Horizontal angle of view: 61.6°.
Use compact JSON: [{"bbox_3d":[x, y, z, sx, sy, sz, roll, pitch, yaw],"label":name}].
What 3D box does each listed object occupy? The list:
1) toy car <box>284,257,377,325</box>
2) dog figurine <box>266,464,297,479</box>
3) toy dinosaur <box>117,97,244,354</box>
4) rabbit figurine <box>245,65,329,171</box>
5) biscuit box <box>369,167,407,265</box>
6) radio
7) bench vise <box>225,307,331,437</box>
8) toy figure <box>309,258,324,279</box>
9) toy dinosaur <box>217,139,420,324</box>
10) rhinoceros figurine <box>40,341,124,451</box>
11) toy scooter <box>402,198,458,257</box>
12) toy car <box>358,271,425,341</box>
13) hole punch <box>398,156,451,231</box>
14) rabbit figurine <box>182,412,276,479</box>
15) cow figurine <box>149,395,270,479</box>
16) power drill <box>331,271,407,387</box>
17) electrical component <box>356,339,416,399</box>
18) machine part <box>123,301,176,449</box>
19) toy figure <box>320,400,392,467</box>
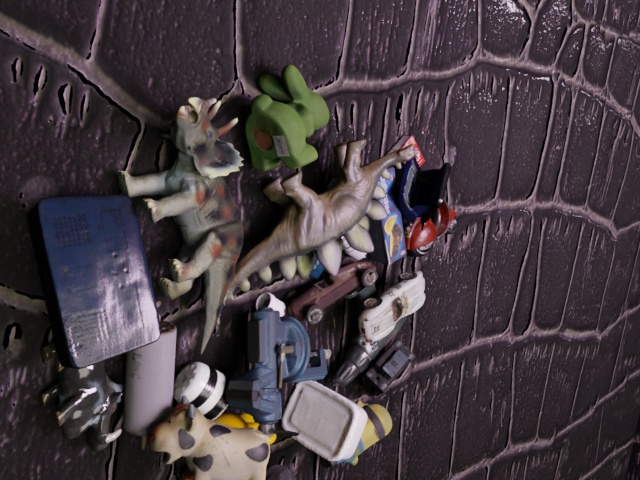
[{"bbox_3d":[0.022,0.091,1.048,0.202,0.089,0.053,-32,120,-22],"label":"toy car"},{"bbox_3d":[-0.129,0.534,1.031,0.219,0.109,0.191,7,95,-42],"label":"dog figurine"},{"bbox_3d":[-0.184,-0.030,0.858,0.192,0.131,0.404,-29,123,-30],"label":"toy dinosaur"},{"bbox_3d":[-0.055,-0.216,0.935,0.170,0.121,0.159,-44,118,-44],"label":"rabbit figurine"},{"bbox_3d":[0.129,-0.053,1.127,0.059,0.063,0.202,-26,116,-32],"label":"biscuit box"},{"bbox_3d":[-0.313,0.052,0.754,0.131,0.073,0.229,-12,89,-38],"label":"radio"},{"bbox_3d":[-0.057,0.235,0.976,0.240,0.129,0.223,12,61,-51],"label":"bench vise"},{"bbox_3d":[-0.003,-0.004,1.037,0.064,0.058,0.154,20,86,-35],"label":"toy figure"},{"bbox_3d":[-0.011,-0.032,0.955,0.471,0.105,0.198,-31,102,-9],"label":"toy dinosaur"},{"bbox_3d":[-0.354,0.228,0.810,0.112,0.073,0.190,-14,107,-47],"label":"rhinoceros figurine"},{"bbox_3d":[0.242,-0.052,1.209,0.184,0.075,0.135,-31,118,-33],"label":"toy scooter"},{"bbox_3d":[0.153,0.132,1.100,0.202,0.056,0.073,-30,121,-34],"label":"toy car"},{"bbox_3d":[0.206,-0.104,1.117,0.092,0.115,0.142,15,65,0],"label":"hole punch"},{"bbox_3d":[-0.154,0.377,0.956,0.162,0.122,0.173,-26,122,-43],"label":"rabbit figurine"},{"bbox_3d":[-0.171,0.322,0.848,0.195,0.085,0.127,16,82,-22],"label":"cow figurine"},{"bbox_3d":[0.086,0.173,1.134,0.232,0.086,0.207,-36,116,-29],"label":"power drill"},{"bbox_3d":[0.145,0.281,1.172,0.058,0.134,0.115,42,67,11],"label":"electrical component"},{"bbox_3d":[-0.273,0.219,0.861,0.079,0.079,0.243,-1,102,-38],"label":"machine part"},{"bbox_3d":[0.080,0.431,1.180,0.180,0.089,0.082,-27,123,-34],"label":"toy figure"}]
